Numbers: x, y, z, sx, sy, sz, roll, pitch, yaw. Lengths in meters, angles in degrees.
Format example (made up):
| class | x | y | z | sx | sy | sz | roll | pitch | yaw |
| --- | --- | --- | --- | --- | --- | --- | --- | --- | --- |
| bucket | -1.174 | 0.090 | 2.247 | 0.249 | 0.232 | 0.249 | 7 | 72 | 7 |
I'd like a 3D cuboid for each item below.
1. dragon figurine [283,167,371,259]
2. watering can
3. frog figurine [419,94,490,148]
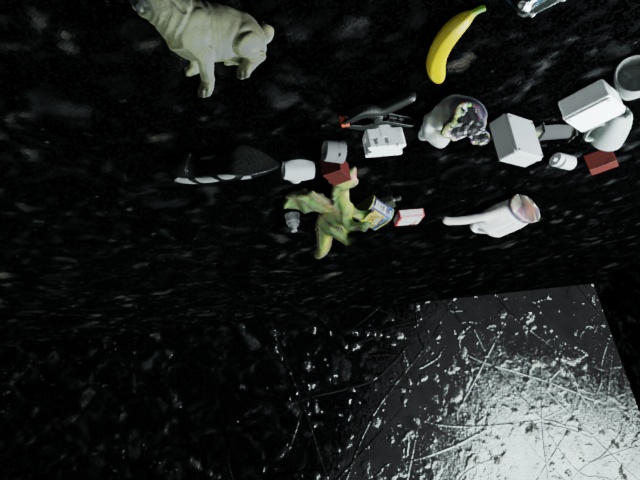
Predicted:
| class | x | y | z | sx | sy | sz | roll | pitch | yaw |
| --- | --- | --- | --- | --- | --- | --- | --- | --- | --- |
| dragon figurine | 0.005 | -0.076 | 1.509 | 0.241 | 0.125 | 0.403 | 32 | 137 | -16 |
| watering can | 0.606 | -0.077 | 1.778 | 0.347 | 0.106 | 0.221 | 6 | 154 | -36 |
| frog figurine | 0.295 | -0.268 | 1.169 | 0.138 | 0.121 | 0.161 | -13 | -163 | -13 |
